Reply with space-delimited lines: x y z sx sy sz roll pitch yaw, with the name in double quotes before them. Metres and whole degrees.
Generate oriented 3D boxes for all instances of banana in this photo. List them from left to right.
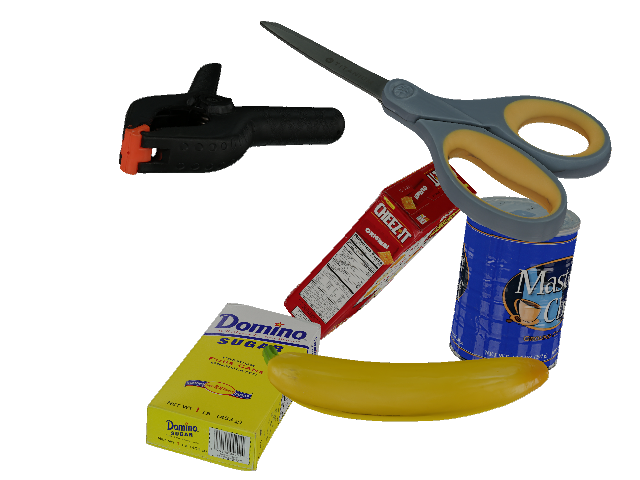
"banana" 0.046 0.090 0.696 0.198 0.037 0.069 4 32 15

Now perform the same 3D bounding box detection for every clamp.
"clamp" -0.077 -0.082 0.702 0.120 0.039 0.171 23 25 34

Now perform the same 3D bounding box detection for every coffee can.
"coffee can" 0.179 0.040 0.992 0.103 0.140 0.103 4 18 -2

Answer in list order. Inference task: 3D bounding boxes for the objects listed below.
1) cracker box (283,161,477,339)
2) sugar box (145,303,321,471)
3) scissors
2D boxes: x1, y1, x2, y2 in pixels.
"cracker box" 0.069 0.008 1.275 0.214 0.072 0.163 -49 -10 34
"sugar box" -0.068 0.117 0.898 0.093 0.048 0.176 13 30 11
"scissors" 0.061 -0.073 0.534 0.096 0.016 0.202 -25 52 -22
